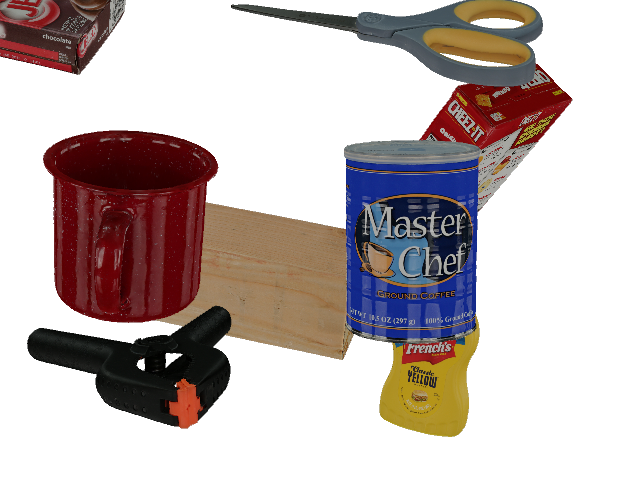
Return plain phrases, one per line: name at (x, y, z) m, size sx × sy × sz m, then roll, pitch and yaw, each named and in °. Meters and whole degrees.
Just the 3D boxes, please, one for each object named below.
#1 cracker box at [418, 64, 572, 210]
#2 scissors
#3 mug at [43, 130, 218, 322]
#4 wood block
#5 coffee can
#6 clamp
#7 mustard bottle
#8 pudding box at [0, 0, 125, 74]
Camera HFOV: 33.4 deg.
cracker box at (0.166, -0.095, 1.224) m, size 0.163 × 0.072 × 0.214 m, roll -23°, pitch -24°, yaw -44°
scissors at (0.050, -0.140, 0.669) m, size 0.202 × 0.016 × 0.096 m, roll 24°, pitch 46°, yaw 29°
mug at (-0.105, -0.002, 0.580) m, size 0.093 × 0.081 × 0.117 m, roll 4°, pitch 25°, yaw -5°
wood block at (-0.066, 0.032, 0.984) m, size 0.206 × 0.090 × 0.090 m, roll 11°, pitch 28°, yaw 10°
coffee can at (0.070, -0.002, 0.819) m, size 0.103 × 0.140 × 0.103 m, roll -1°, pitch 11°, yaw 0°
clamp at (-0.114, 0.088, 0.790) m, size 0.164 × 0.036 × 0.210 m, roll -9°, pitch 13°, yaw -26°
mustard bottle at (0.123, 0.113, 1.168) m, size 0.096 × 0.192 × 0.058 m, roll 12°, pitch 14°, yaw 22°
pudding box at (-0.207, -0.176, 0.816) m, size 0.090 × 0.039 × 0.113 m, roll 14°, pitch 37°, yaw 3°
